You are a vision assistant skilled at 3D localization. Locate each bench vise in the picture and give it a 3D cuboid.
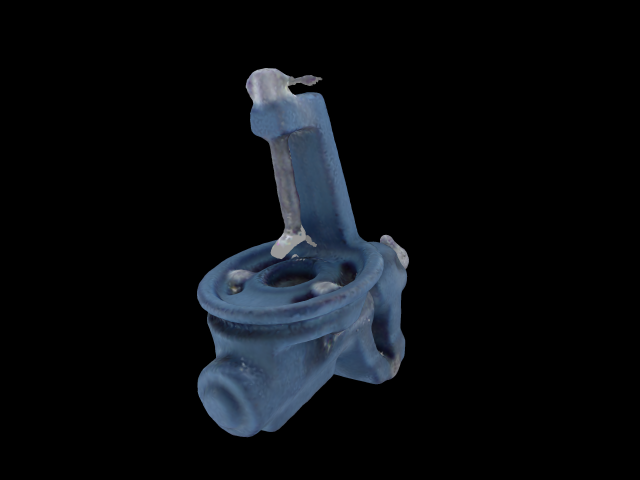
[{"bbox_3d":[-0.008,0.001,0.404,0.121,0.220,0.208,2,7,18],"label":"bench vise"}]
